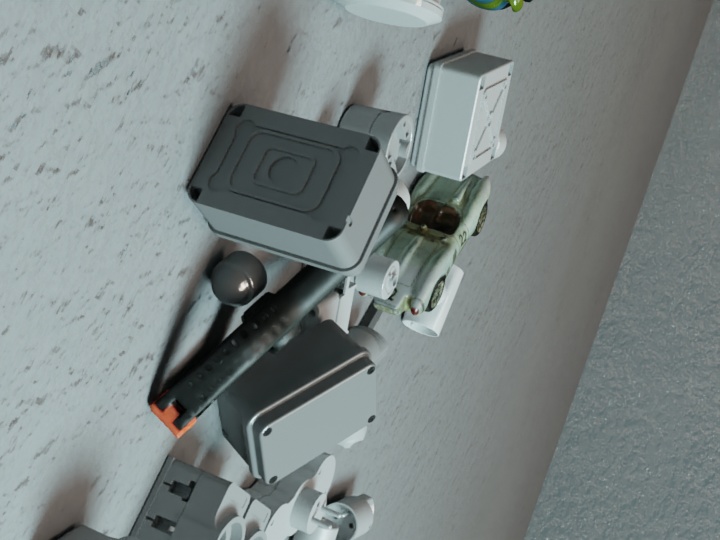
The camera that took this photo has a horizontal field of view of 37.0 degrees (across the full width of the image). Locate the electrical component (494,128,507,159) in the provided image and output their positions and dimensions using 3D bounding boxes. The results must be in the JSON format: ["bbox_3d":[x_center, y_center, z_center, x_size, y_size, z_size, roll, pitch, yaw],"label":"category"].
[{"bbox_3d":[0.135,-0.141,1.186,0.078,0.040,0.040,-17,123,-67],"label":"electrical component"}]

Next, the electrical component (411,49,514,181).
[{"bbox_3d":[0.102,-0.154,1.062,0.109,0.056,0.108,-36,140,-59],"label":"electrical component"}]

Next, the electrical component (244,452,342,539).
[{"bbox_3d":[-0.053,0.205,0.932,0.138,0.074,0.052,-37,141,-58],"label":"electrical component"}]

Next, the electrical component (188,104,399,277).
[{"bbox_3d":[-0.041,-0.050,0.682,0.078,0.113,0.057,-66,157,-18],"label":"electrical component"}]

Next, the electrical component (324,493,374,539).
[{"bbox_3d":[-0.009,0.264,1.150,0.081,0.043,0.043,9,98,-71],"label":"electrical component"}]

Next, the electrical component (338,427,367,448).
[{"bbox_3d":[-0.015,0.135,1.021,0.043,0.043,0.062,-53,152,-42],"label":"electrical component"}]

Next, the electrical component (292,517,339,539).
[{"bbox_3d":[-0.049,0.276,1.056,0.078,0.040,0.040,-72,161,0],"label":"electrical component"}]

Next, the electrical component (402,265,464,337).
[{"bbox_3d":[0.076,0.024,1.167,0.077,0.044,0.079,-67,160,-14],"label":"electrical component"}]

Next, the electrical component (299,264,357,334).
[{"bbox_3d":[-0.038,0.034,0.871,0.064,0.042,0.081,-31,135,-59],"label":"electrical component"}]

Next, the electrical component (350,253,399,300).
[{"bbox_3d":[0.000,0.000,0.908,0.044,0.065,0.044,-54,154,-42],"label":"electrical component"}]

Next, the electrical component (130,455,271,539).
[{"bbox_3d":[-0.134,0.240,0.765,0.186,0.060,0.105,-66,160,-18],"label":"electrical component"}]

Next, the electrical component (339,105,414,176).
[{"bbox_3d":[0.011,-0.105,0.873,0.055,0.047,0.055,-53,154,-42],"label":"electrical component"}]

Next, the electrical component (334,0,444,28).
[{"bbox_3d":[0.024,-0.207,0.770,0.080,0.080,0.051,4,98,-70],"label":"electrical component"}]

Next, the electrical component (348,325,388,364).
[{"bbox_3d":[-0.005,0.077,0.996,0.081,0.043,0.043,-39,142,-57],"label":"electrical component"}]

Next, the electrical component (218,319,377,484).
[{"bbox_3d":[-0.046,0.100,0.821,0.113,0.057,0.078,-28,140,-25],"label":"electrical component"}]

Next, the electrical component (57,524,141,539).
[{"bbox_3d":[-0.148,0.196,0.643,0.056,0.089,0.050,-26,131,-64],"label":"electrical component"}]

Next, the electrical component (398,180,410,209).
[{"bbox_3d":[0.008,-0.051,0.916,0.081,0.043,0.043,-35,139,-60],"label":"electrical component"}]
